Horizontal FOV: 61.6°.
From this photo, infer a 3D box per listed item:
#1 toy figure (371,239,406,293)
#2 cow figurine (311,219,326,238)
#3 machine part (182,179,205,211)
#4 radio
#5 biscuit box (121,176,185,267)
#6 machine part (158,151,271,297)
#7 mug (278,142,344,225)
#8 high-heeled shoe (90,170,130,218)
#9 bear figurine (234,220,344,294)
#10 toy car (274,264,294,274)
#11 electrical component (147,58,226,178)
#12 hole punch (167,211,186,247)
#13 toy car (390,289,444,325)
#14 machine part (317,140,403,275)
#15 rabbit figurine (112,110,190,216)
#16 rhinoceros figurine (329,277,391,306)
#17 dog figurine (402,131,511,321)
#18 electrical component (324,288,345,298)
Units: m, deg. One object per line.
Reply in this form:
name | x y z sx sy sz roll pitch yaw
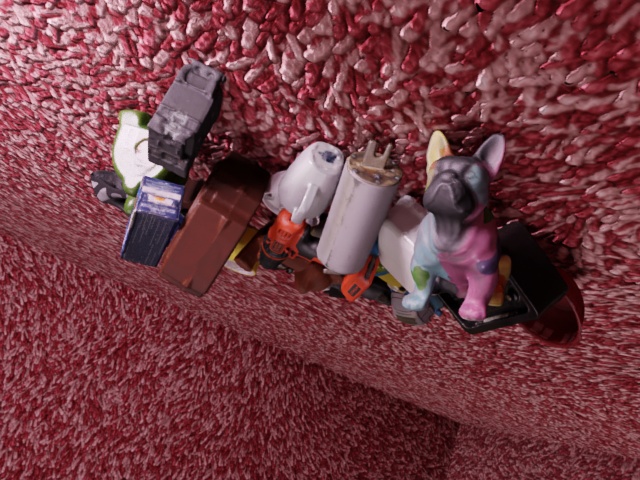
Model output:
toy figure | 0.127 0.036 0.964 0.089 0.082 0.180 -2 148 49
cow figurine | -0.002 -0.003 0.988 0.127 0.085 0.194 -6 150 40
machine part | -0.231 -0.061 1.093 0.179 0.056 0.179 19 161 7
radio | 0.265 0.068 0.836 0.131 0.073 0.229 55 163 7
biscuit box | -0.258 -0.022 0.813 0.063 0.059 0.202 14 153 -21
machine part | -0.167 -0.028 0.846 0.087 0.201 0.201 32 114 -12
mug | -0.013 -0.081 0.755 0.081 0.109 0.107 28 146 -5
high-heeled shoe | -0.394 -0.130 1.095 0.145 0.086 0.249 53 137 -1
bear figurine | -0.054 0.055 1.085 0.120 0.132 0.195 -8 128 47
toy car | -0.074 0.040 1.219 0.089 0.053 0.202 29 160 -18
electrical component | -0.174 -0.151 0.699 0.058 0.115 0.134 27 160 -8
hole punch | -0.278 -0.002 1.092 0.116 0.092 0.142 30 165 -8
toy car | 0.194 0.121 1.094 0.109 0.103 0.161 7 159 30
machine part | 0.052 -0.034 0.743 0.079 0.079 0.243 19 131 2
rabbit figurine | -0.253 -0.111 0.874 0.121 0.159 0.170 8 175 4
rhinoceros figurine | 0.079 0.089 1.182 0.190 0.073 0.112 15 171 9
dog figurine | 0.176 -0.022 0.652 0.109 0.219 0.191 12 -162 31
electrical component | 0.058 0.118 1.318 0.078 0.045 0.102 -1 -178 -42
